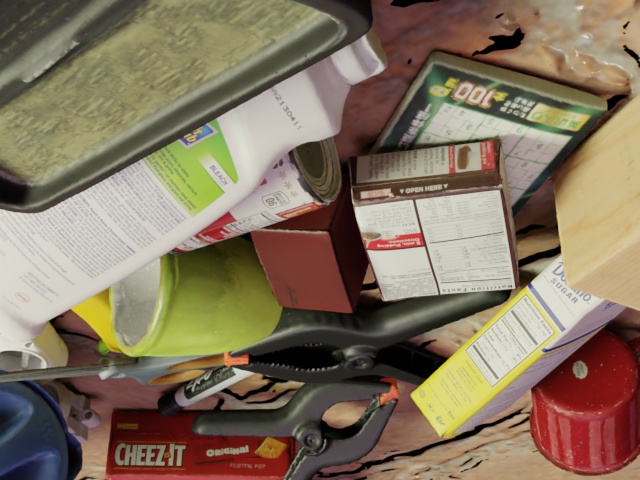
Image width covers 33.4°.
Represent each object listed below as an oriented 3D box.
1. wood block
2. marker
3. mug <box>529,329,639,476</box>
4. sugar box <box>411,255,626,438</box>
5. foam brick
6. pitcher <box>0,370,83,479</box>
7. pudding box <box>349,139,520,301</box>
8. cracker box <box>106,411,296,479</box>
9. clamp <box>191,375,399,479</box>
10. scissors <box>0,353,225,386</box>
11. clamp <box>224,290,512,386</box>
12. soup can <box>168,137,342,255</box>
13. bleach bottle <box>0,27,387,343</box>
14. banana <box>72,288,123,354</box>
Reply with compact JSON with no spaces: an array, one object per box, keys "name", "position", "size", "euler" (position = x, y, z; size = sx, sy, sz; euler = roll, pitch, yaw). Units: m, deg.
[{"name":"wood block","position":[0.227,-0.048,0.568],"size":[0.090,0.090,0.206],"euler":[17,143,-22]},{"name":"marker","position":[-0.094,0.120,0.878],"size":[0.020,0.020,0.121],"euler":[29,137,-35]},{"name":"mug","position":[0.214,0.114,0.817],"size":[0.117,0.093,0.081],"euler":[-30,139,-9]},{"name":"sugar box","position":[0.146,0.062,0.715],"size":[0.093,0.048,0.176],"euler":[-14,149,-47]},{"name":"foam brick","position":[-0.004,0.001,0.661],"size":[0.053,0.051,0.078],"euler":[4,140,19]},{"name":"pitcher","position":[-0.315,0.175,0.827],"size":[0.243,0.144,0.149],"euler":[-14,122,47]},{"name":"pudding box","position":[0.071,-0.009,0.646],"size":[0.090,0.039,0.113],"euler":[-7,146,11]},{"name":"cracker box","position":[-0.104,0.238,1.005],"size":[0.164,0.072,0.214],"euler":[0,145,-1]},{"name":"clamp","position":[-0.008,0.169,0.880],"size":[0.171,0.039,0.120],"euler":[-21,109,7]},{"name":"scissors","position":[-0.153,0.100,0.798],"size":[0.201,0.016,0.096],"euler":[-6,161,-27]},{"name":"clamp","position":[0.035,0.082,0.806],"size":[0.210,0.036,0.164],"euler":[-5,145,2]},{"name":"soup can","position":[-0.047,-0.038,0.605],"size":[0.102,0.068,0.068],"euler":[-17,142,23]},{"name":"bleach bottle","position":[-0.080,-0.038,0.538],"size":[0.251,0.068,0.102],"euler":[-25,130,17]},{"name":"banana","position":[-0.173,0.036,0.741],"size":[0.070,0.037,0.197],"euler":[-13,143,16]}]
